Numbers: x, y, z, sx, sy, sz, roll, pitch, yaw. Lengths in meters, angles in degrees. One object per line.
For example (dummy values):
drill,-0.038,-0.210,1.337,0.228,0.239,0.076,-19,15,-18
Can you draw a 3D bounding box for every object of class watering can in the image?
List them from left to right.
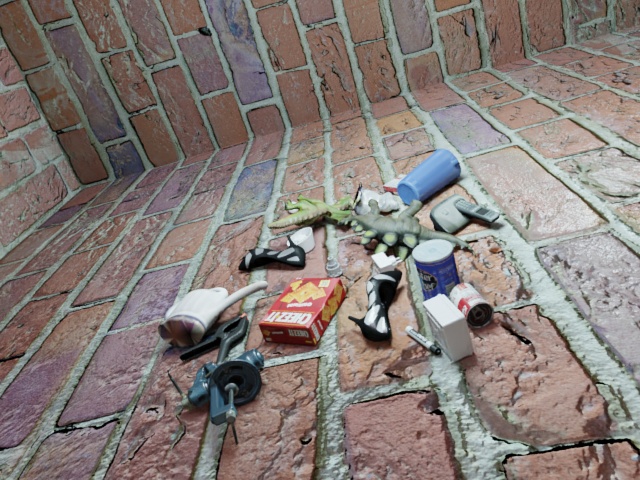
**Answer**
watering can,-0.334,0.207,1.527,0.345,0.102,0.229,-15,24,23

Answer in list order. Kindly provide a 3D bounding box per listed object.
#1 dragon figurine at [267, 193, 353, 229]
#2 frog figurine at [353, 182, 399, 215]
dragon figurine,0.006,-0.095,1.892,0.243,0.120,0.416,4,22,26
frog figurine,0.207,-0.132,1.904,0.159,0.121,0.139,19,17,-4
